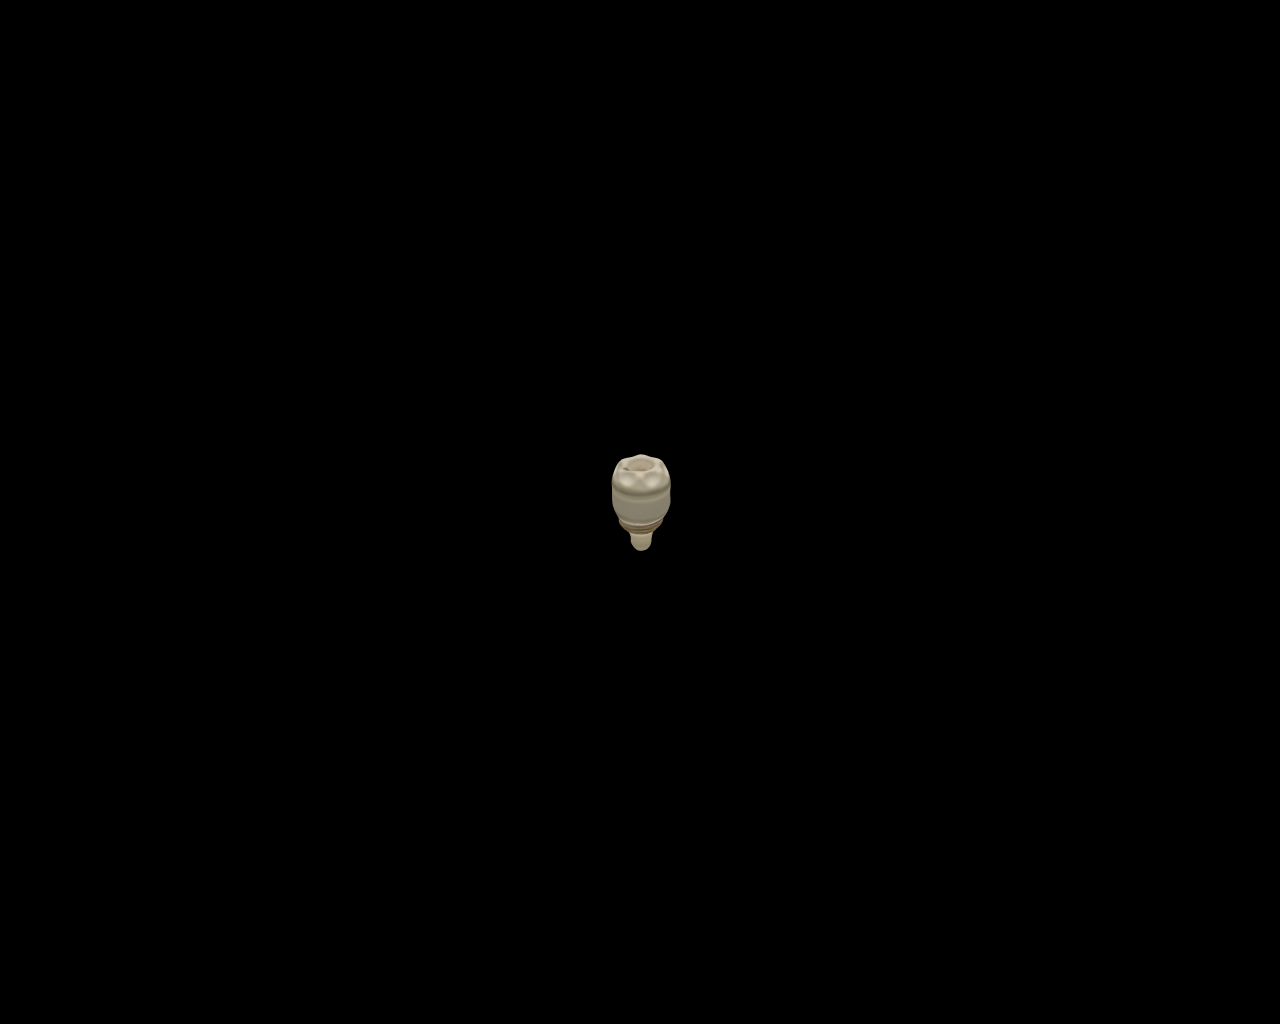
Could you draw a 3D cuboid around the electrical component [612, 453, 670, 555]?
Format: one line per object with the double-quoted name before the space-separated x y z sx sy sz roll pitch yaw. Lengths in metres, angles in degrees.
"electrical component" 0.001 -0.003 0.650 0.035 0.061 0.035 0 31 0
